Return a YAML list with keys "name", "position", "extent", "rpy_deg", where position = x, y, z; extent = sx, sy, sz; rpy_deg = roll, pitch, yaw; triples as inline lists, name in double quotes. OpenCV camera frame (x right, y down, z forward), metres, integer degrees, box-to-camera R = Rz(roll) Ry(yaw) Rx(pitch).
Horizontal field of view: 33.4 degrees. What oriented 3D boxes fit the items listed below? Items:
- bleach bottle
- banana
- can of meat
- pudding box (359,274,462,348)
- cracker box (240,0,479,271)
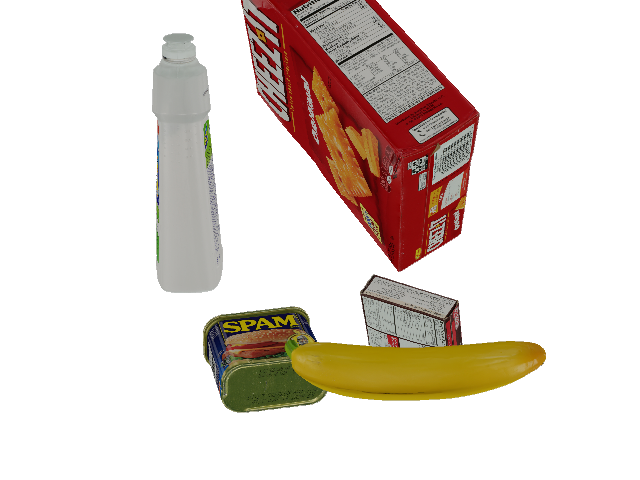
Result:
- name: "bleach bottle"
  position: [-0.132, -0.078, 1.038]
  extent: [0.068, 0.251, 0.102]
  rpy_deg: [-1, 28, -4]
- name: "banana"
  position: [0.061, 0.088, 0.771]
  extent: [0.198, 0.037, 0.069]
  rpy_deg: [2, 28, 14]
- name: "can of meat"
  position: [-0.049, 0.108, 0.960]
  extent: [0.102, 0.057, 0.084]
  rpy_deg: [-6, 27, -14]
- name: "pudding box"
  position: [0.104, 0.095, 1.216]
  extent: [0.114, 0.090, 0.039]
  rpy_deg: [15, 45, 28]
- name: "cracker box"
  position: [0.024, -0.103, 0.806]
  extent: [0.072, 0.214, 0.164]
  rpy_deg: [-32, -26, -14]
